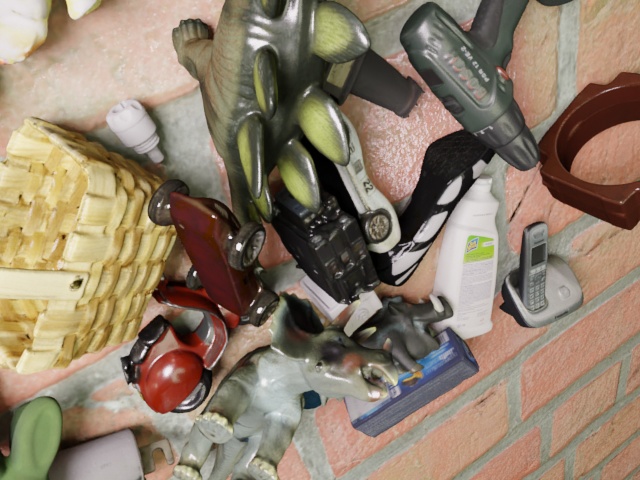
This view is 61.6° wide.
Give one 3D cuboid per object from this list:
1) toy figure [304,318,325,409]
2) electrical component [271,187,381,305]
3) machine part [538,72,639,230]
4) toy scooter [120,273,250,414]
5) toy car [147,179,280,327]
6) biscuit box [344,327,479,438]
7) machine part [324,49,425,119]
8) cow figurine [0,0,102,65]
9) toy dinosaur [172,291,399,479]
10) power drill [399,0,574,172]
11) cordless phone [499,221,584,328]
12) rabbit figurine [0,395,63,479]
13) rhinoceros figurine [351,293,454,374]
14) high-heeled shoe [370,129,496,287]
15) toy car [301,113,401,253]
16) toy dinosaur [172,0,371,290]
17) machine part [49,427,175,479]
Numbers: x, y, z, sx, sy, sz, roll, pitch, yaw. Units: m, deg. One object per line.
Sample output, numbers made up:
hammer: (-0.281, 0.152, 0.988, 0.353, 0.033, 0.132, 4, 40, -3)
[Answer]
toy figure: (-0.021, 0.152, 0.709, 0.064, 0.058, 0.154, -20, 119, -30)
electrical component: (-0.001, -0.002, 0.602, 0.058, 0.115, 0.134, -39, 129, -16)
machine part: (0.436, -0.128, 0.765, 0.201, 0.201, 0.087, -49, 133, -2)
toy scooter: (-0.153, 0.099, 0.583, 0.135, 0.075, 0.184, 38, 87, -41)
toy car: (-0.083, 0.014, 0.463, 0.053, 0.089, 0.202, -53, 163, -24)
biscuit box: (0.134, 0.214, 0.800, 0.203, 0.059, 0.062, -37, 131, 16)
machine part: (0.055, -0.179, 0.597, 0.139, 0.039, 0.084, 13, 98, -35)
cow figurine: (-0.199, -0.211, 0.391, 0.167, 0.068, 0.098, -48, 125, -7)
toy dinosaur: (-0.072, 0.192, 0.635, 0.131, 0.404, 0.192, 38, 49, -4)
power drill: (0.217, -0.221, 0.625, 0.232, 0.086, 0.207, 34, 93, -18)
cordless phone: (0.374, 0.043, 0.896, 0.146, 0.089, 0.184, -18, 119, -24)
rabbit figurine: (-0.319, 0.216, 0.503, 0.170, 0.121, 0.159, 49, 50, -17)
rhinoceros figurine: (0.099, 0.137, 0.755, 0.190, 0.112, 0.073, -19, 166, -8)
high-heeled shoe: (0.163, -0.041, 0.713, 0.249, 0.086, 0.145, -34, 130, -7)
toy car: (0.026, -0.069, 0.594, 0.056, 0.074, 0.201, -40, 119, -19)
toy dinosaur: (-0.052, -0.124, 0.449, 0.105, 0.199, 0.470, -13, 145, -18)
machine part: (-0.284, 0.269, 0.586, 0.243, 0.079, 0.079, -13, 121, -27)
